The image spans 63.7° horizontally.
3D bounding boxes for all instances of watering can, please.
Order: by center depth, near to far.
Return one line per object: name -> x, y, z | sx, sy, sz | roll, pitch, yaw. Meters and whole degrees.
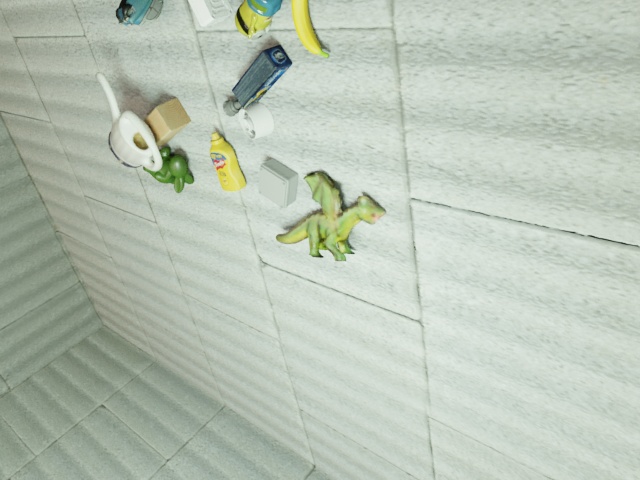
watering can -> -0.643, -0.369, 1.704 | 0.222, 0.106, 0.345 | -21, 105, 53

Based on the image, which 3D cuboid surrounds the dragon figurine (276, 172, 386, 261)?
dragon figurine -> 0.004, -0.073, 1.443 | 0.411, 0.123, 0.240 | 11, 109, 39
